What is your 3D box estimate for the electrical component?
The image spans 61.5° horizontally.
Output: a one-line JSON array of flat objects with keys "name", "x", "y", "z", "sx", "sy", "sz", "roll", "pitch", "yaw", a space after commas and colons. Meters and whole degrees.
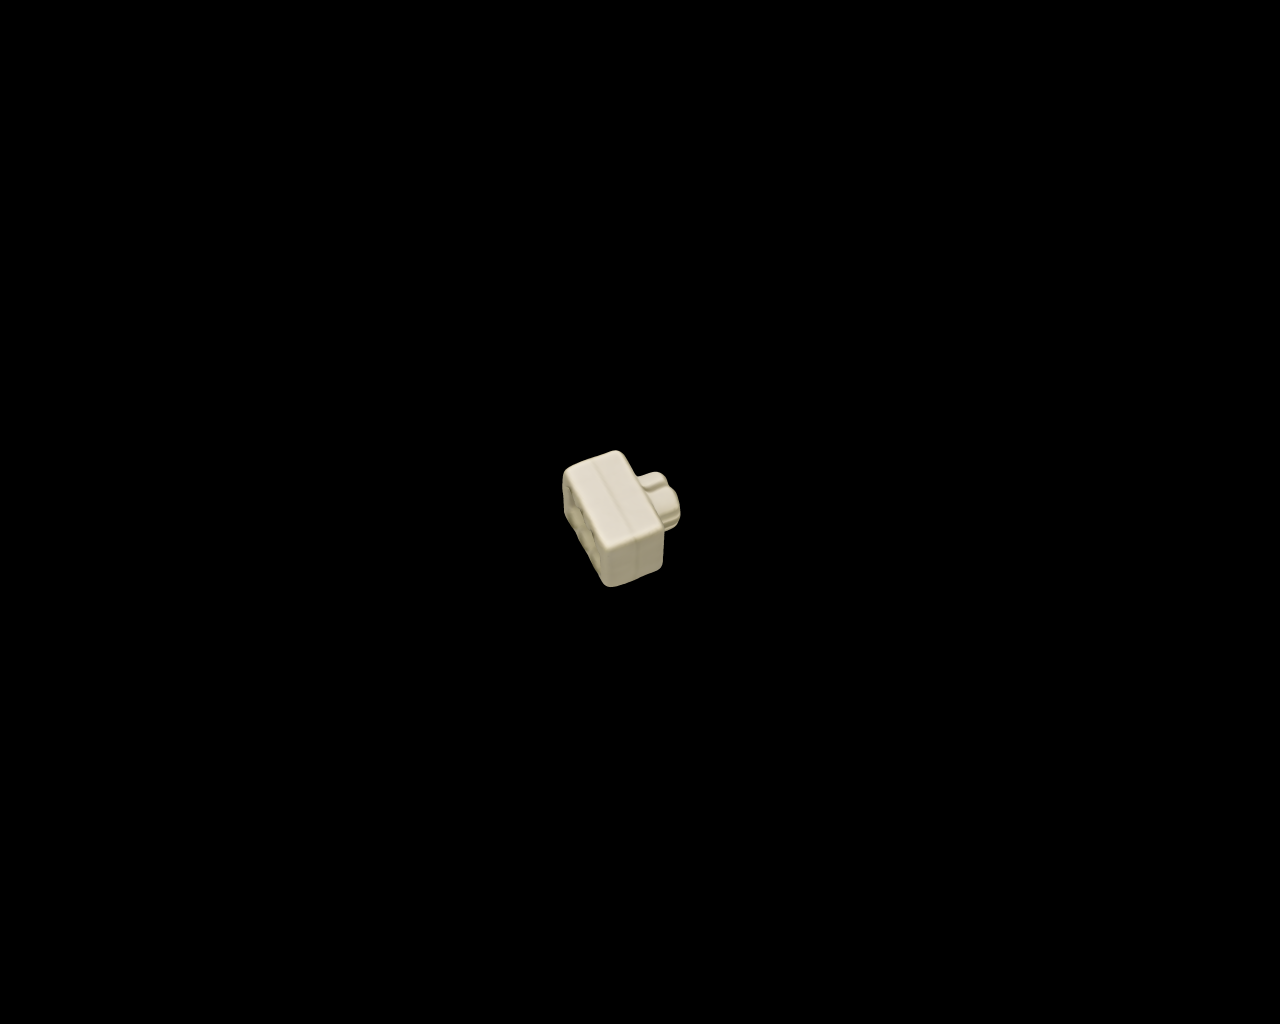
[{"name": "electrical component", "x": 0.001, "y": -0.003, "z": 0.650, "sx": 0.077, "sy": 0.066, "sz": 0.047, "roll": -21, "pitch": -32, "yaw": -14}]
